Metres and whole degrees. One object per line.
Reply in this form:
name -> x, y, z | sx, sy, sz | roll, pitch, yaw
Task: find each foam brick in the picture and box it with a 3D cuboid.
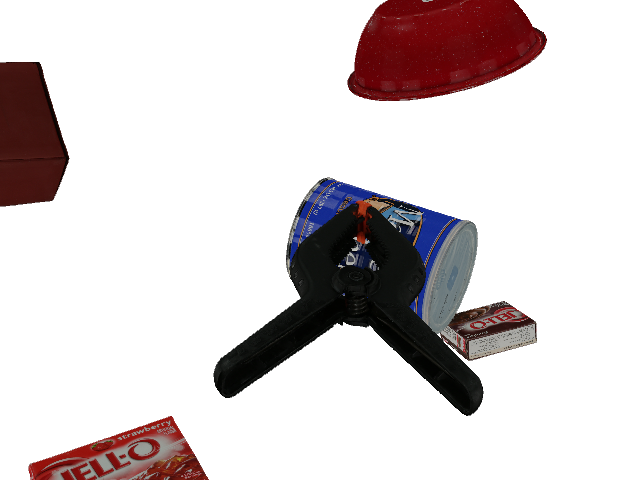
foam brick -> -0.198, -0.067, 0.677 | 0.051, 0.078, 0.053 | -8, -28, -30

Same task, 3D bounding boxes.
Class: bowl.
bowl -> 0.093, -0.166, 0.845 | 0.162, 0.055, 0.162 | -14, 24, 6

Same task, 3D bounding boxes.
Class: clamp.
clamp -> 0.033, 0.042, 0.721 | 0.164, 0.036, 0.209 | 8, 35, 8

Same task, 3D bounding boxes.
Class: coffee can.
coffee can -> 0.055, 0.012, 0.947 | 0.140, 0.103, 0.102 | 19, 8, 23

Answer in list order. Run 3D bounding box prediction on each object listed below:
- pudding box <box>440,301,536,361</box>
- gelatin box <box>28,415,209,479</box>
pudding box -> 0.239, 0.128, 1.525 | 0.113, 0.039, 0.090 | -15, 20, -16
gelatin box -> -0.112, 0.140, 0.598 | 0.089, 0.030, 0.073 | -16, 28, -20
